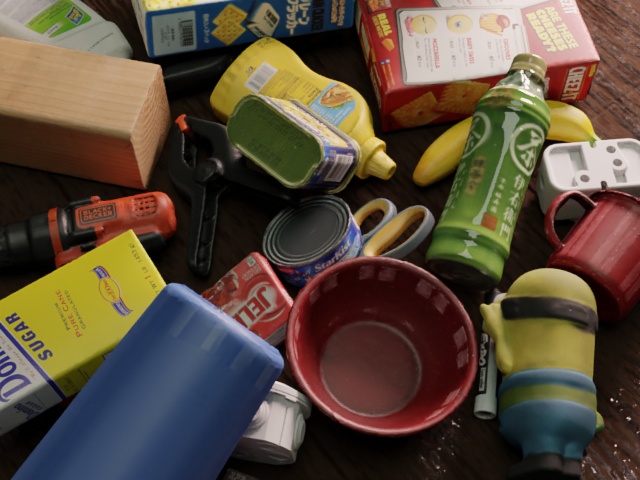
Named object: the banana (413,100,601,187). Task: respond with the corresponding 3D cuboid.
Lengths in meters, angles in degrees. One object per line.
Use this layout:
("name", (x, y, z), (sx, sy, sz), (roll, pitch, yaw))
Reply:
("banana", (0.179, -0.099, 1.031), (0.197, 0.037, 0.069), (-11, 56, -5))

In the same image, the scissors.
("scissors", (0.012, 0.027, 0.963), (0.202, 0.016, 0.096), (-36, 34, 0))

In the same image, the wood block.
("wood block", (-0.258, -0.125, 1.026), (0.206, 0.091, 0.090), (11, 59, 8))

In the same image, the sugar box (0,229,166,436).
("sugar box", (-0.206, 0.074, 0.860), (0.176, 0.048, 0.093), (-29, 60, -12))

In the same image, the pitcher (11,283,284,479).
("pitcher", (-0.140, 0.154, 0.789), (0.149, 0.145, 0.243), (33, 84, 19))

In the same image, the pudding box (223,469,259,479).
("pudding box", (-0.050, 0.244, 0.819), (0.090, 0.039, 0.113), (17, 60, 12))

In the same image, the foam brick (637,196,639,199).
("foam brick", (0.322, -0.021, 0.969), (0.078, 0.053, 0.051), (-28, 62, -15))

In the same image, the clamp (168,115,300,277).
("clamp", (-0.103, -0.048, 0.997), (0.120, 0.039, 0.172), (-39, 51, -2))

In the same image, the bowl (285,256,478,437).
("bowl", (0.047, 0.096, 0.893), (0.162, 0.055, 0.162), (4, 59, -7))

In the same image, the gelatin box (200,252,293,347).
("gelatin box", (-0.067, 0.066, 0.920), (0.089, 0.030, 0.073), (-38, 63, 5))

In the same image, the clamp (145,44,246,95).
("clamp", (-0.118, -0.225, 1.117), (0.165, 0.036, 0.209), (37, 62, 23))

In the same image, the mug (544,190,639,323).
("mug", (0.242, 0.009, 0.925), (0.117, 0.093, 0.081), (45, 70, -8))

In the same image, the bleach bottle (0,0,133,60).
("bleach bottle", (-0.291, -0.218, 1.103), (0.251, 0.068, 0.102), (34, 64, 18))

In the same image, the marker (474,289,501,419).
("marker", (0.147, 0.096, 0.920), (0.020, 0.020, 0.121), (7, 58, 6))

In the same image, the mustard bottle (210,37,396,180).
("mustard bottle", (-0.007, -0.114, 1.032), (0.192, 0.058, 0.096), (35, 74, 21))

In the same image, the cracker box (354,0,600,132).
("cracker box", (0.150, -0.205, 1.079), (0.213, 0.072, 0.164), (-9, 59, -6))

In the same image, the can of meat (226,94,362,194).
("can of meat", (-0.024, -0.087, 0.955), (0.102, 0.083, 0.057), (37, 105, 18))

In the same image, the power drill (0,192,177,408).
("power drill", (-0.208, 0.048, 0.936), (0.184, 0.057, 0.188), (-13, 59, -3))

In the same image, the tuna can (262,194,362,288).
("tuna can", (-0.006, 0.001, 0.956), (0.086, 0.033, 0.086), (-17, 42, 16))
